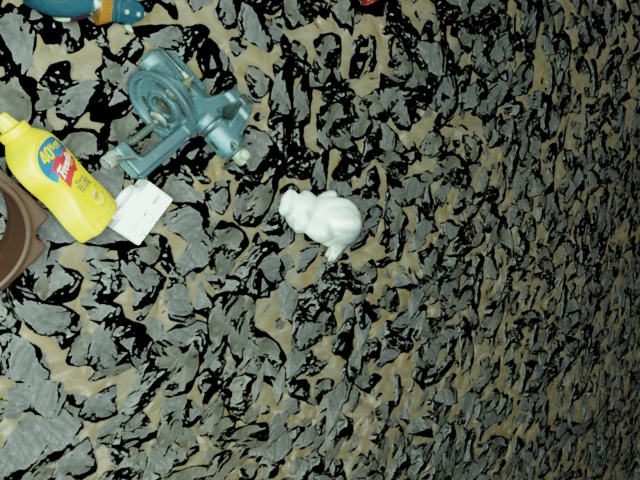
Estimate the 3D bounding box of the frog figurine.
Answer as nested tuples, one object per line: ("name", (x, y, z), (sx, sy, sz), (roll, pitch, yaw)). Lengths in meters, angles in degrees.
("frog figurine", (0.003, -0.049, 0.983), (0.157, 0.121, 0.141), (50, 37, -24))
